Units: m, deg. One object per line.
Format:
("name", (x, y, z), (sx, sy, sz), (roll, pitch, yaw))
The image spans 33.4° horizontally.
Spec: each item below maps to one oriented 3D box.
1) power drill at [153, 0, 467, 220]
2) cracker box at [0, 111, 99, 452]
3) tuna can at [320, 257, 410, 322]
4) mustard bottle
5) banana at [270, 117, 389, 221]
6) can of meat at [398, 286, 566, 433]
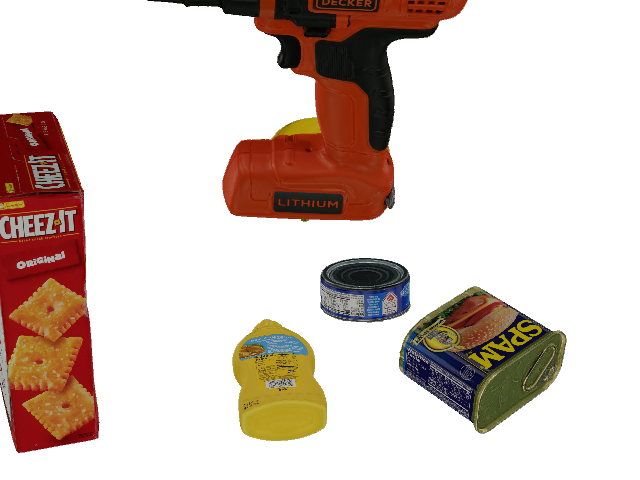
("power drill", (-0.018, -0.094, 0.602), (0.184, 0.057, 0.188), (3, -42, -3))
("cracker box", (-0.220, 0.027, 0.826), (0.072, 0.214, 0.164), (-7, 29, -19))
("tuna can", (0.042, 0.046, 1.008), (0.086, 0.034, 0.086), (-1, 19, 0))
("mustard bottle", (-0.053, 0.150, 1.232), (0.096, 0.058, 0.191), (-5, 30, -7))
("banana", (-0.001, -0.067, 0.848), (0.037, 0.069, 0.197), (-33, 4, 29))
("can of meat", (0.123, 0.088, 0.821), (0.101, 0.057, 0.084), (-27, 43, -33))
